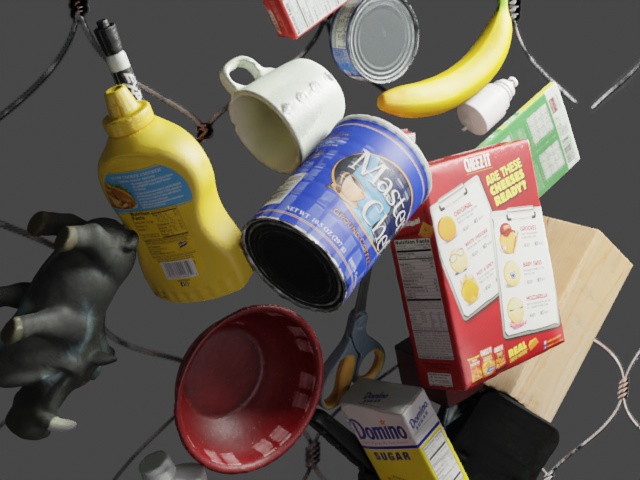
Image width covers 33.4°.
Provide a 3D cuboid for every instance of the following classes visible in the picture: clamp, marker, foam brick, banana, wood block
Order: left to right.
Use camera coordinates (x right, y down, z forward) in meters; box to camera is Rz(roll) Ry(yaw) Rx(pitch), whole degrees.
[{"bbox_3d":[-0.158,-0.125,0.883,0.020,0.020,0.121,-32,119,-26],"label":"marker"},{"bbox_3d":[0.055,0.243,1.128,0.209,0.036,0.164,-8,101,-39],"label":"clamp"},{"bbox_3d":[0.125,0.134,1.126,0.052,0.078,0.051,-25,117,-30],"label":"foam brick"},{"bbox_3d":[0.137,-0.173,1.085,0.197,0.037,0.069,-44,105,-21],"label":"banana"},{"bbox_3d":[0.252,0.088,1.202,0.090,0.091,0.206,37,79,-38],"label":"wood block"}]

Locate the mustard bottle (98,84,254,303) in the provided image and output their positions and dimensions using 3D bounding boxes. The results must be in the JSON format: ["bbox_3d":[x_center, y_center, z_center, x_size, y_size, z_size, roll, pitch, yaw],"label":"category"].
[{"bbox_3d":[-0.130,-0.040,0.880,0.058,0.096,0.191,-59,134,-49],"label":"mustard bottle"}]

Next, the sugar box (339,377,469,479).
[{"bbox_3d":[0.094,0.222,1.074,0.048,0.094,0.176,-46,118,-31],"label":"sugar box"}]

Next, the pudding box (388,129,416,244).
[{"bbox_3d":[0.048,-0.050,1.046,0.089,0.039,0.113,-9,105,-35],"label":"pudding box"}]

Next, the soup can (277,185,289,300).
[{"bbox_3d":[-0.007,0.001,0.999,0.068,0.069,0.102,-10,107,-35],"label":"soup can"}]

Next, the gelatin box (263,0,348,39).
[{"bbox_3d":[-0.013,-0.234,0.957,0.089,0.030,0.073,-40,124,-22],"label":"gelatin box"}]

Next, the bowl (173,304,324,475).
[{"bbox_3d":[-0.076,0.131,0.989,0.161,0.055,0.162,-10,108,-34],"label":"bowl"}]

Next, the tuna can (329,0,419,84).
[{"bbox_3d":[0.051,-0.193,1.013,0.085,0.034,0.086,-10,108,-35],"label":"tuna can"}]

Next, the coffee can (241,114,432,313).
[{"bbox_3d":[0.016,-0.023,0.894,0.140,0.103,0.102,-50,127,-32],"label":"coffee can"}]

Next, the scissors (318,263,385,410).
[{"bbox_3d":[0.048,0.082,1.058,0.096,0.016,0.202,-5,124,-46],"label":"scissors"}]

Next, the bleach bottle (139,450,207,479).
[{"bbox_3d":[-0.093,0.292,1.014,0.102,0.068,0.250,-38,120,-20],"label":"bleach bottle"}]

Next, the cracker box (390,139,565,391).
[{"bbox_3d":[0.151,0.022,1.050,0.163,0.072,0.214,-17,98,-40],"label":"cracker box"}]
